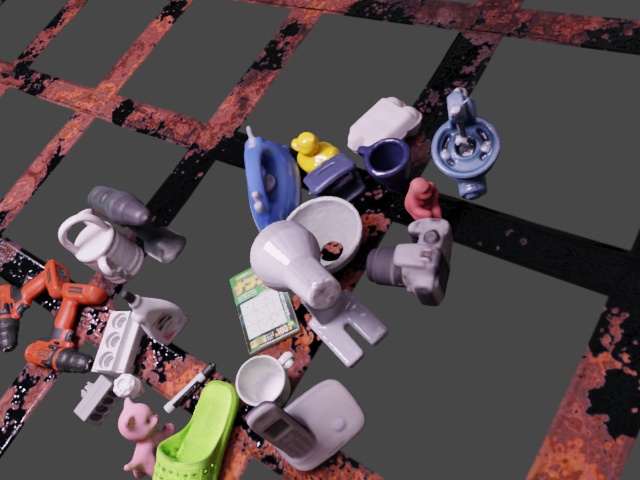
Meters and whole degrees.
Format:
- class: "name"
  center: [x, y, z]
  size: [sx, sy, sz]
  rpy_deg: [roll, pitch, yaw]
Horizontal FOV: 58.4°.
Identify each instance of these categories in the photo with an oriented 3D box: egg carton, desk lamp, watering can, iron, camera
- class: "egg carton"
  center: [0.133, -0.227, 1.186]
  size: [0.150, 0.070, 0.107]
  rpy_deg: [-44, 54, -7]
- class: "desk lamp"
  center: [-0.003, 0.084, 0.965]
  size: [0.118, 0.214, 0.202]
  rpy_deg: [-44, 54, -6]
- class: "watering can"
  center: [-0.480, 0.006, 1.232]
  size: [0.172, 0.195, 0.101]
  rpy_deg: [29, 75, 34]
- class: "iron"
  center: [-0.112, -0.107, 1.174]
  size: [0.118, 0.142, 0.258]
  rpy_deg: [-17, 55, 13]
- class: "camera"
  center: [0.154, 0.030, 1.001]
  size: [0.136, 0.101, 0.143]
  rpy_deg: [4, 62, 25]

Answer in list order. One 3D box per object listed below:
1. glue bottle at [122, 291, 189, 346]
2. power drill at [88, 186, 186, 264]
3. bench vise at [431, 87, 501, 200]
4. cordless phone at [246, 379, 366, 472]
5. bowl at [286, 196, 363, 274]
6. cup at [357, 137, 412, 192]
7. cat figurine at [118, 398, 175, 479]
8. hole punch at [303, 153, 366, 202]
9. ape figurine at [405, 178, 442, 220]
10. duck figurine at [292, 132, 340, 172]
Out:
- class: "glue bottle"
  center: [-0.323, 0.139, 1.095]
  size: [0.037, 0.174, 0.078]
  rpy_deg: [24, 72, 33]
- class: "power drill"
  center: [-0.378, -0.036, 1.204]
  size: [0.228, 0.209, 0.076]
  rpy_deg: [23, 72, 32]
- class: "bench vise"
  center: [0.245, -0.204, 1.030]
  size: [0.121, 0.220, 0.207]
  rpy_deg: [-24, 54, 9]
- class: "cordless phone"
  center: [-0.022, 0.270, 0.878]
  size: [0.147, 0.186, 0.094]
  rpy_deg: [-40, 53, -3]
- class: "bowl"
  center: [0.010, 0.004, 1.096]
  size: [0.167, 0.075, 0.167]
  rpy_deg: [-11, 57, 17]
- class: "cup"
  center: [0.130, -0.141, 1.120]
  size: [0.117, 0.095, 0.092]
  rpy_deg: [23, 72, 33]
- class: "cat figurine"
  center: [-0.315, 0.345, 1.001]
  size: [0.067, 0.118, 0.128]
  rpy_deg: [-10, 57, 18]
- class: "hole punch"
  center: [0.021, -0.126, 1.160]
  size: [0.108, 0.091, 0.101]
  rpy_deg: [-36, 53, 0]
- class: "ape figurine"
  center: [0.190, -0.080, 1.058]
  size: [0.075, 0.092, 0.078]
  rpy_deg: [23, 72, 33]
- class: "duck figurine"
  center: [-0.013, -0.193, 1.218]
  size: [0.104, 0.086, 0.077]
  rpy_deg: [10, 65, 28]
